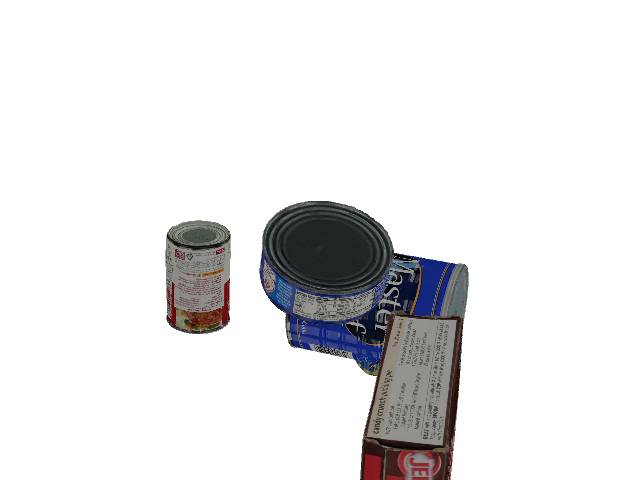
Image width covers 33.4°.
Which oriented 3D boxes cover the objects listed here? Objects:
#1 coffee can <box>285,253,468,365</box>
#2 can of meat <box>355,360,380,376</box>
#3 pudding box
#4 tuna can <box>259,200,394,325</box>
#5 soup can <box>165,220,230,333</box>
[{"bbox_3d":[0.052,0.059,0.947,0.140,0.103,0.102,10,3,16],"label":"coffee can"},{"bbox_3d":[0.094,0.113,1.315,0.102,0.084,0.057,-8,29,-24],"label":"can of meat"},{"bbox_3d":[0.040,0.095,0.469,0.039,0.090,0.113,6,25,6],"label":"pudding box"},{"bbox_3d":[0.003,0.014,0.698,0.086,0.034,0.086,5,43,-5],"label":"tuna can"},{"bbox_3d":[-0.129,0.038,1.128,0.068,0.102,0.068,3,24,-1],"label":"soup can"}]
